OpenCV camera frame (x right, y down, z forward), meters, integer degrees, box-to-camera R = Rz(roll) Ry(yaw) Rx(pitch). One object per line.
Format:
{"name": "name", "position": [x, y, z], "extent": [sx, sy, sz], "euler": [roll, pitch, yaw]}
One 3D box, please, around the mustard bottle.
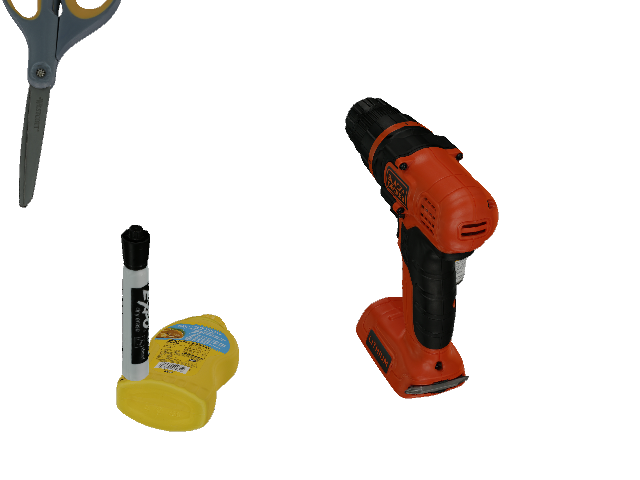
{"name": "mustard bottle", "position": [-0.138, 0.128, 1.128], "extent": [0.096, 0.058, 0.191], "euler": [9, 23, 9]}

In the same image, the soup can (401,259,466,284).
{"name": "soup can", "position": [0.121, -0.009, 1.119], "extent": [0.068, 0.102, 0.068], "euler": [1, 26, -1]}

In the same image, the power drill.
{"name": "power drill", "position": [0.062, 0.005, 0.779], "extent": [0.057, 0.188, 0.184], "euler": [-11, 33, -16]}

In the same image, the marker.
{"name": "marker", "position": [-0.125, 0.043, 0.724], "extent": [0.020, 0.121, 0.020], "euler": [5, 32, -3]}

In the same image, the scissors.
{"name": "scissors", "position": [-0.179, -0.126, 0.756], "extent": [0.096, 0.202, 0.016], "euler": [-10, -12, -11]}
